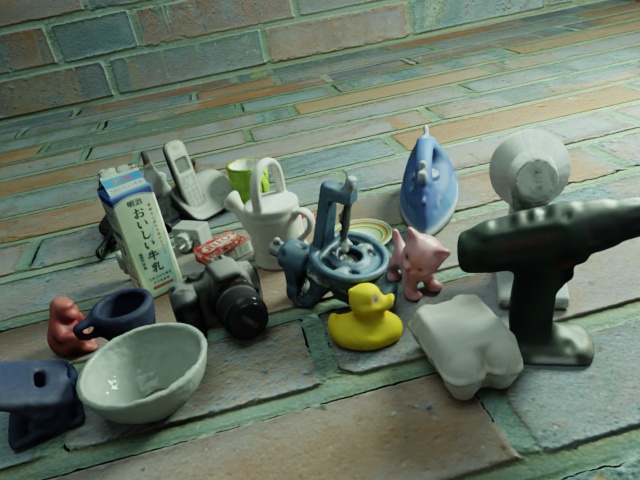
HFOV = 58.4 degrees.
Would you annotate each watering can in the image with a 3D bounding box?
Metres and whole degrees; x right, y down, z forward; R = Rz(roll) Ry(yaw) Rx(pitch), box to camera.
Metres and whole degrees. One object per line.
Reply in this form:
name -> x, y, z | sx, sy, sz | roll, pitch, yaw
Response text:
watering can -> -0.093, -0.051, 1.024 | 0.172, 0.194, 0.101 | -5, 28, 10

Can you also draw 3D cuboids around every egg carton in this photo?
egg carton -> 0.181, 0.130, 0.720 | 0.107, 0.069, 0.150 | -15, 28, -9

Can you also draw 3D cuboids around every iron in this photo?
iron -> 0.206, -0.121, 1.112 | 0.118, 0.142, 0.258 | -3, 28, 14

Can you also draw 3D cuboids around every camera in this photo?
camera -> -0.147, 0.093, 0.871 | 0.143, 0.101, 0.136 | -21, 29, -20

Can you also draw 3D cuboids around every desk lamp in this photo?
desk lamp -> 0.313, -0.041, 0.844 | 0.117, 0.214, 0.203 | -2, 28, 16

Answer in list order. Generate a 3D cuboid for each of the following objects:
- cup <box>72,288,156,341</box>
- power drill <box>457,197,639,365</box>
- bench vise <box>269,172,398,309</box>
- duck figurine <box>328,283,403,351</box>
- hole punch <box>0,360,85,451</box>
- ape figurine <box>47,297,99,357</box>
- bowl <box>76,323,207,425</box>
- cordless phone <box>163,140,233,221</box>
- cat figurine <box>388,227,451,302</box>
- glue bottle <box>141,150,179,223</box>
cup -> -0.291, 0.137, 0.842 | 0.118, 0.095, 0.091 | -25, 31, -26
power drill -> 0.285, 0.047, 0.690 | 0.229, 0.209, 0.076 | -2, 29, 16
bench vise -> 0.005, 0.009, 0.848 | 0.207, 0.220, 0.121 | -2, 28, 15
duck figurine -> 0.060, 0.101, 0.800 | 0.104, 0.086, 0.077 | -6, 28, 8
hole punch -> -0.372, 0.199, 0.755 | 0.101, 0.091, 0.108 | -21, 29, -20
ape figurine -> -0.392, 0.131, 0.892 | 0.076, 0.092, 0.078 | -8, 27, 5
bowl -> -0.222, 0.185, 0.749 | 0.167, 0.075, 0.167 | -8, 27, 4
cordless phone -> -0.270, -0.143, 1.270 | 0.093, 0.185, 0.148 | 9, 33, 33
cat figurine -> 0.146, 0.024, 0.881 | 0.067, 0.118, 0.127 | -19, 29, -17
glue bottle -> -0.363, -0.116, 1.264 | 0.037, 0.173, 0.078 | 11, 34, 35
